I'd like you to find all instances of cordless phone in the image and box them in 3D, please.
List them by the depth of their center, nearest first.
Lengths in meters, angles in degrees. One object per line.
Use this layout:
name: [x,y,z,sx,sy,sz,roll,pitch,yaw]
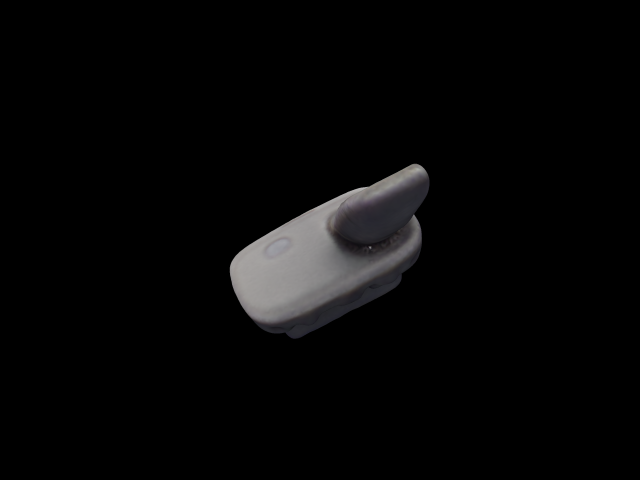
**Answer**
cordless phone: [0.004,0.001,0.400,0.147,0.185,0.094,-31,78,-7]
